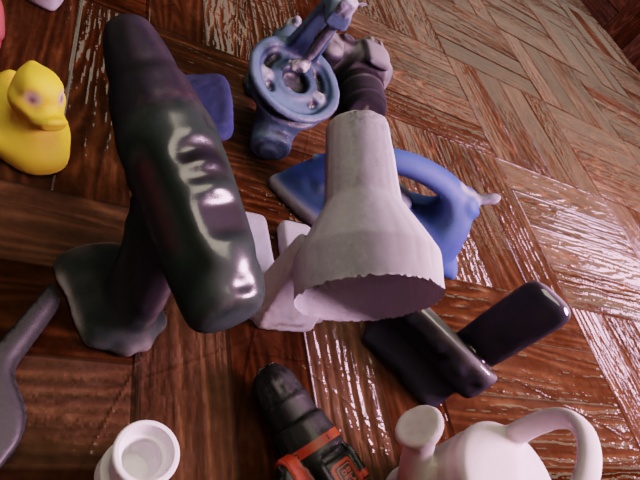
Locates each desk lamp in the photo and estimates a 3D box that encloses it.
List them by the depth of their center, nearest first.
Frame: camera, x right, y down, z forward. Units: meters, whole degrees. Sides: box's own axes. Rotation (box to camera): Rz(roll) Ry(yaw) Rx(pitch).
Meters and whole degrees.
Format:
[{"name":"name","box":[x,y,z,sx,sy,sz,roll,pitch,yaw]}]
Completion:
[{"name":"desk lamp","box":[0.005,0.002,0.515,0.118,0.213,0.203,12,47,-30]}]

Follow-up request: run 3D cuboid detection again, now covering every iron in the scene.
[{"name":"iron","box":[0.081,-0.056,0.686,0.259,0.141,0.118,25,42,-18]}]

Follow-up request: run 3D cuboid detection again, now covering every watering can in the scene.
[{"name":"watering can","box":[0.133,0.196,0.454,0.173,0.193,0.101,18,44,-25]}]

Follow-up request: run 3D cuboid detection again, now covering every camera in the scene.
[{"name":"camera","box":[0.052,-0.245,0.868,0.143,0.100,0.136,17,45,-26]}]

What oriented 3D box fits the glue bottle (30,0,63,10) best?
[{"name":"glue bottle","box":[-0.286,-0.348,0.639,0.037,0.173,0.078,22,43,-21]}]

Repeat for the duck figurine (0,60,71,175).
[{"name":"duck figurine","box":[-0.262,-0.123,0.519,0.078,0.086,0.104,-19,67,-46]}]

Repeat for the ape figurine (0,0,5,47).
[{"name":"ape figurine","box":[-0.337,-0.225,0.549,0.078,0.092,0.076,38,40,-3]}]

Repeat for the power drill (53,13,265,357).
[{"name":"power drill","box":[-0.131,-0.016,0.428,0.076,0.208,0.229,-13,62,-44]}]

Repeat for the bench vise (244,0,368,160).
[{"name":"bench vise","box":[-0.032,-0.234,0.699,0.122,0.219,0.207,5,51,-35]}]

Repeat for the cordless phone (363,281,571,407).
[{"name":"cordless phone","box":[0.146,0.075,0.582,0.147,0.184,0.094,43,40,3]}]

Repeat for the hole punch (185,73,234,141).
[{"name":"hole punch","box":[-0.151,-0.129,0.609,0.101,0.091,0.108,12,47,-30]}]
